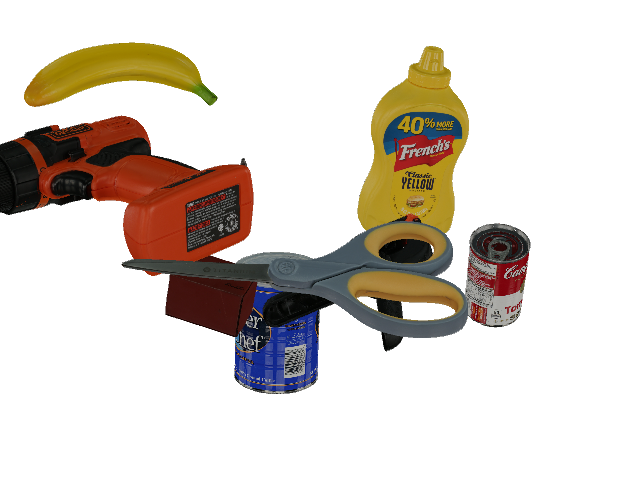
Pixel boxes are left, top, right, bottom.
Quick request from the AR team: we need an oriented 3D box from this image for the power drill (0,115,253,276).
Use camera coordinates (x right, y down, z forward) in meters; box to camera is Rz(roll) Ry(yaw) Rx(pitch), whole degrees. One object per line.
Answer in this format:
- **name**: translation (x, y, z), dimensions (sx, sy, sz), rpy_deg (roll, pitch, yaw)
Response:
- **power drill**: translation (-0.154, -0.034, 0.741), dimensions (0.188, 0.057, 0.184), rpy_deg (22, 33, 37)

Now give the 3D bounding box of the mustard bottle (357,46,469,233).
- **mustard bottle**: translation (0.096, -0.098, 1.056), dimensions (0.096, 0.192, 0.058), rpy_deg (2, 27, -10)

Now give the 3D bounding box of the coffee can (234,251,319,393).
- **coffee can**: translation (-0.051, 0.096, 1.264), dimensions (0.103, 0.140, 0.103), rpy_deg (2, 19, -1)

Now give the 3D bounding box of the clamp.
- **clamp**: translation (0.048, 0.033, 0.863), dimensions (0.120, 0.039, 0.171), rpy_deg (21, 43, 34)

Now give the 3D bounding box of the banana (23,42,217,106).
- **banana**: translation (-0.198, -0.164, 1.044), dimensions (0.197, 0.070, 0.037), rpy_deg (-6, -39, -31)

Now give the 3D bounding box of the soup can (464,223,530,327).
- **soup can**: translation (0.202, 0.041, 1.227), dimensions (0.068, 0.102, 0.068), rpy_deg (-1, 39, 0)

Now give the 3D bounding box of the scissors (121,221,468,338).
- **scissors**: translation (-0.007, 0.010, 0.638), dimensions (0.202, 0.016, 0.096), rpy_deg (15, 43, 13)

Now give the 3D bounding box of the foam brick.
- **foam brick**: translation (-0.107, 0.051, 1.053), dimensions (0.078, 0.051, 0.053), rpy_deg (18, 33, 8)
